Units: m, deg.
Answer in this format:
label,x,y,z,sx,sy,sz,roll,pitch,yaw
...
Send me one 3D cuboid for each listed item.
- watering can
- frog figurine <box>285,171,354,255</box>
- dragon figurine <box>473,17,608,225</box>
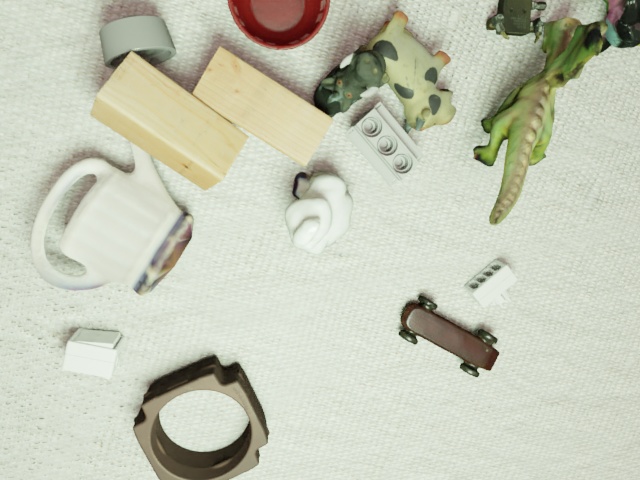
label,x,y,z,sx,sy,sz,roll,pitch,yaw
watering can,-0.303,-0.060,0.830,0.223,0.104,0.349,33,85,-13
frog figurine,0.003,-0.042,0.840,0.122,0.161,0.137,21,98,-12
dragon figurine,0.345,-0.221,0.789,0.122,0.420,0.237,22,137,3
